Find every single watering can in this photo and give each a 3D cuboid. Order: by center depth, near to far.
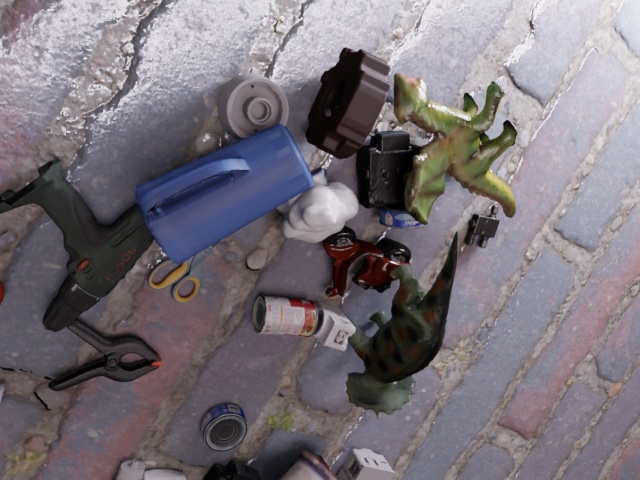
[{"bbox_3d":[-0.064,0.508,0.983,0.228,0.104,0.341,-48,126,-31],"label":"watering can"}]

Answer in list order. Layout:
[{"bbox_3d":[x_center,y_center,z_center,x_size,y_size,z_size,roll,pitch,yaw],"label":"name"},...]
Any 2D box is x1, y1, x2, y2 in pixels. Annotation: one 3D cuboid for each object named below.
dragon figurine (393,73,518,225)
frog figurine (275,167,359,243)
[{"bbox_3d":[0.235,-0.128,0.919,0.245,0.123,0.403,-39,122,-13],"label":"dragon figurine"},{"bbox_3d":[0.003,-0.043,0.845,0.138,0.161,0.120,-17,116,-16],"label":"frog figurine"}]
